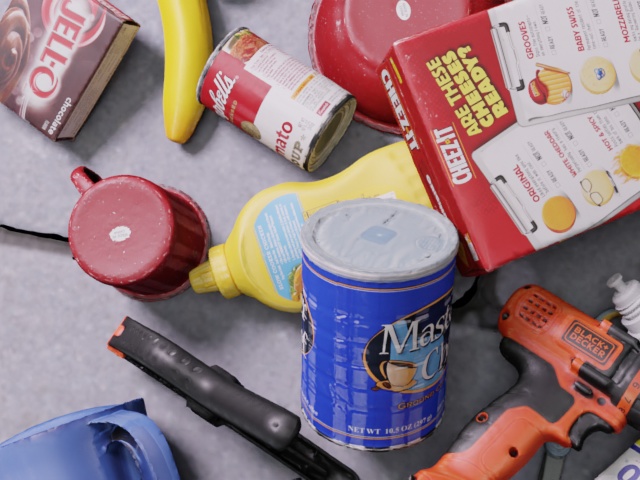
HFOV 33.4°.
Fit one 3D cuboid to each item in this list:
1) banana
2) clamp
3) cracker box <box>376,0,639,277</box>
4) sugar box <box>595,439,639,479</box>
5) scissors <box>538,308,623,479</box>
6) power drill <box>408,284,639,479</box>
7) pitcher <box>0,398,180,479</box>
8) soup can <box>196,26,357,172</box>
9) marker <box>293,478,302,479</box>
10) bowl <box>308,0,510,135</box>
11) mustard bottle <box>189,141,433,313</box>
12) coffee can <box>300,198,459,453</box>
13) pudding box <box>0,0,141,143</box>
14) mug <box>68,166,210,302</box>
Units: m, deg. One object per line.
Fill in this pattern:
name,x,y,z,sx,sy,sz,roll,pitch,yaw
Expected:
banana,-0.118,-0.176,0.840,0.070,0.037,0.198,-27,77,28
clamp,-0.067,0.118,0.764,0.210,0.164,0.036,25,73,34
cracker box,0.168,-0.088,0.737,0.213,0.072,0.164,-22,87,-10
sugar box,0.280,0.146,0.724,0.176,0.048,0.093,-42,58,-2
scissors,0.158,0.129,0.770,0.096,0.016,0.202,31,88,12
power drill,0.161,0.141,0.704,0.185,0.057,0.187,33,72,26
pitcher,-0.143,0.238,0.740,0.145,0.149,0.243,-20,84,-6
soup can,-0.032,-0.105,0.800,0.102,0.068,0.068,33,89,10
marker,-0.003,0.234,0.779,0.020,0.020,0.121,-16,81,6
bowl,0.067,-0.163,0.800,0.162,0.055,0.162,-1,82,8
mustard bottle,-0.005,0.001,0.787,0.191,0.058,0.096,-19,94,6
coffee can,0.038,0.056,0.721,0.103,0.102,0.140,5,119,9
pudding box,-0.207,-0.147,0.834,0.090,0.039,0.113,36,105,11
mug,-0.144,-0.012,0.798,0.093,0.081,0.117,-41,79,2
